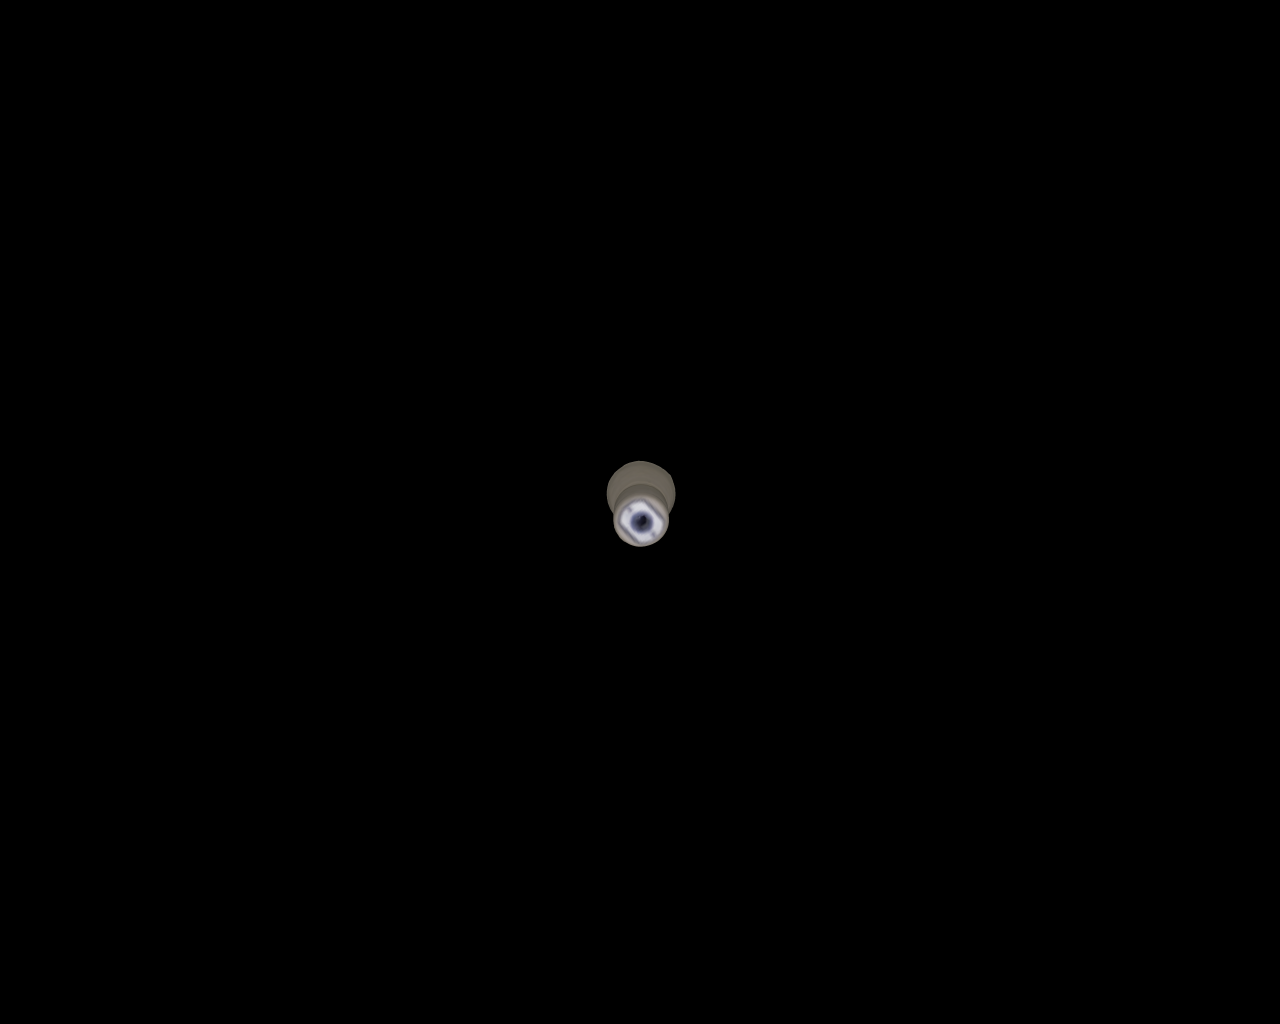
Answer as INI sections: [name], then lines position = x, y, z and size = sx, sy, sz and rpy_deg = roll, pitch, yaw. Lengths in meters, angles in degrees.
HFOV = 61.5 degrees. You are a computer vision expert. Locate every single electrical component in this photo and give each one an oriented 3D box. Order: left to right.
[electrical component]
position = 0.001, -0.003, 0.650
size = 0.044, 0.044, 0.065
rpy_deg = 0, 16, 0
